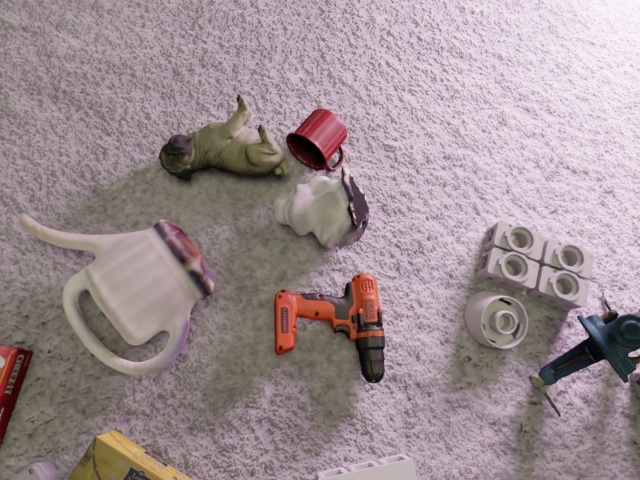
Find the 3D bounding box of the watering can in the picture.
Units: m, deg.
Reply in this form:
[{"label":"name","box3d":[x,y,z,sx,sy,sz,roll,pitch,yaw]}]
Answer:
[{"label":"watering can","box3d":[-0.321,0.045,0.840,0.226,0.102,0.350,-36,80,-17]}]

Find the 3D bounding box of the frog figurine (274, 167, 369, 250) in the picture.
[{"label":"frog figurine","box3d":[0.003,-0.047,0.926,0.158,0.123,0.138,-19,84,25]}]
